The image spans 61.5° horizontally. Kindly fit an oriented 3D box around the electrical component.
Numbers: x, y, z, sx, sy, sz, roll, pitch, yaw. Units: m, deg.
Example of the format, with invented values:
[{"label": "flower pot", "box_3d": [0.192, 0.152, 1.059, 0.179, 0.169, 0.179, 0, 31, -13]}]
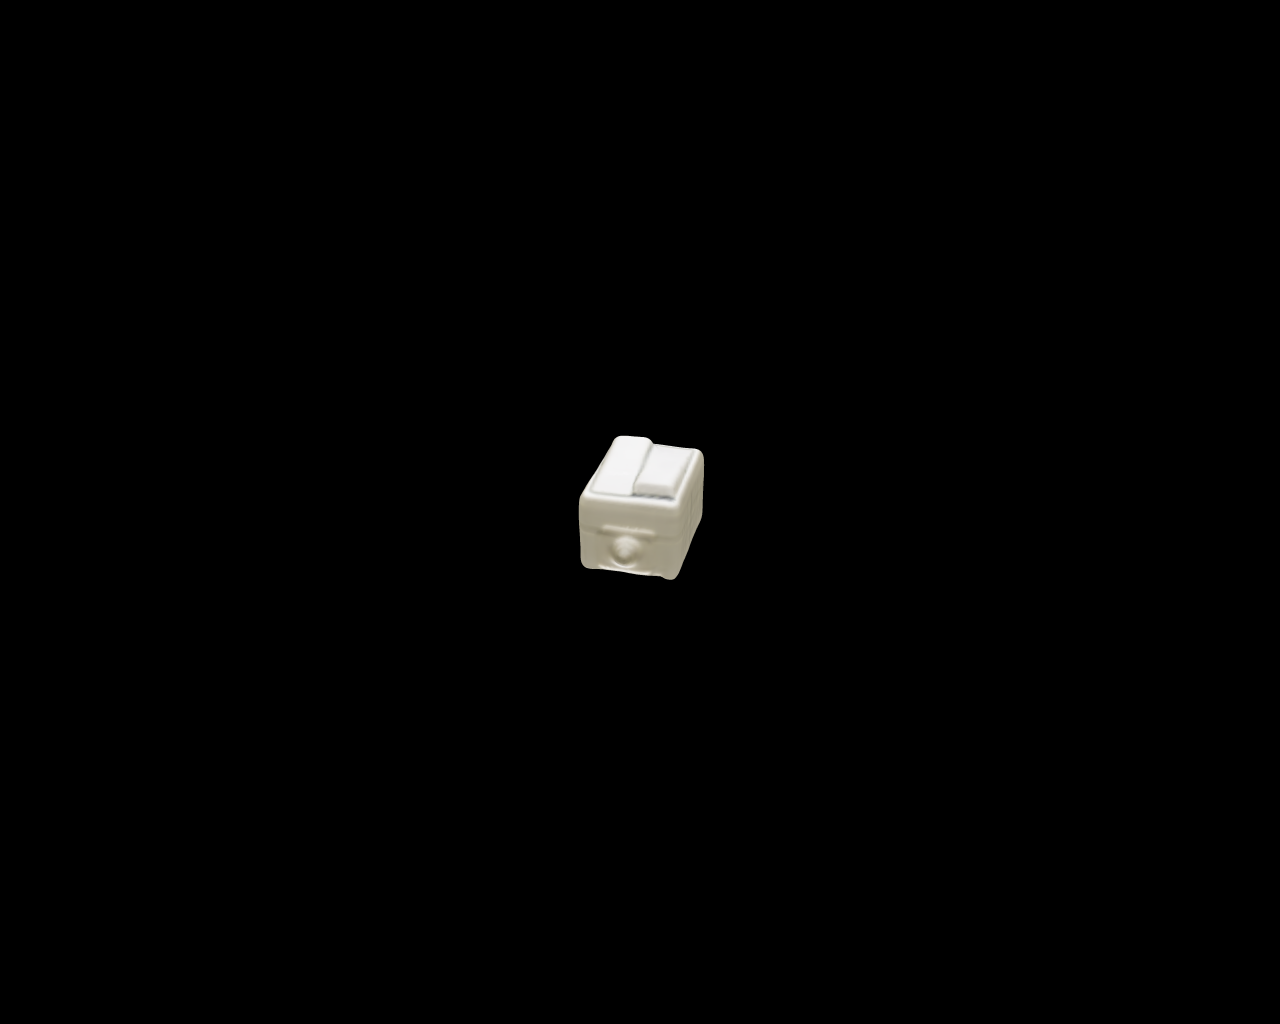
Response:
[{"label": "electrical component", "box_3d": [0.001, -0.003, 0.650, 0.062, 0.061, 0.096, 8, 31, 13]}]
